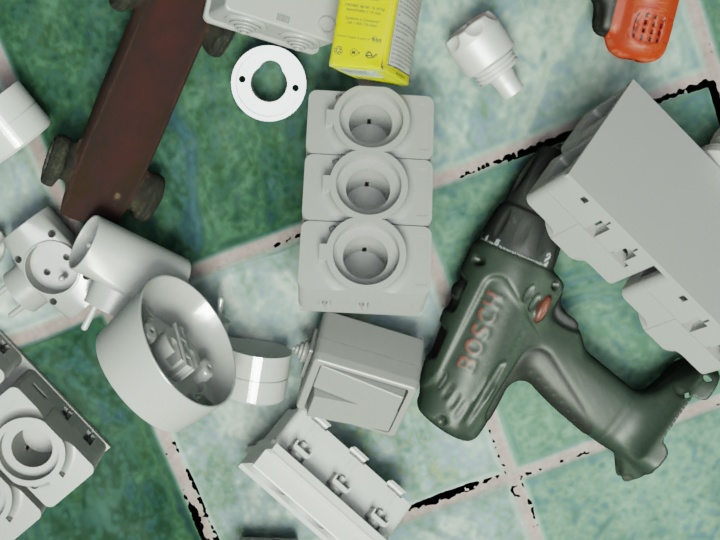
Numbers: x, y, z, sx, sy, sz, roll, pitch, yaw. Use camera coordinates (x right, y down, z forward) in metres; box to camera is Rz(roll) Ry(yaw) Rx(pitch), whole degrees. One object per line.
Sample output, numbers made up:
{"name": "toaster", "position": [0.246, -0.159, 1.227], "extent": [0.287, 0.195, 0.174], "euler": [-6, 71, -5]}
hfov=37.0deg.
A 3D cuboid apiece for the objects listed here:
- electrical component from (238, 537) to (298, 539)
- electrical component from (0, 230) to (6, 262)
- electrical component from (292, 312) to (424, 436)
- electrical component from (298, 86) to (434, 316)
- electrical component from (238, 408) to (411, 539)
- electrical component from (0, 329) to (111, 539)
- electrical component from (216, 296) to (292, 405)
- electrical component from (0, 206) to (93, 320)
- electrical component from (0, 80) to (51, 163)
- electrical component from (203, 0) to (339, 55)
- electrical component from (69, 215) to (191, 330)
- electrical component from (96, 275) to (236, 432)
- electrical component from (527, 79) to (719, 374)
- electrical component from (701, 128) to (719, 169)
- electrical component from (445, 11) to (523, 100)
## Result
{"name": "electrical component", "position": [-0.076, 0.240, 0.859], "extent": [0.047, 0.055, 0.055], "euler": [5, 101, 1]}
{"name": "electrical component", "position": [-0.301, -0.022, 0.811], "extent": [0.061, 0.035, 0.035], "euler": [15, 100, -2]}
{"name": "electrical component", "position": [-0.007, 0.079, 0.813], "extent": [0.096, 0.061, 0.061], "euler": [17, 132, -5]}
{"name": "electrical component", "position": [0.005, -0.049, 0.765], "extent": [0.089, 0.061, 0.150], "euler": [3, 71, -2]}
{"name": "electrical component", "position": [-0.025, 0.167, 0.837], "extent": [0.121, 0.079, 0.063], "euler": [43, 68, -9]}
{"name": "electrical component", "position": [-0.299, 0.111, 0.824], "extent": [0.105, 0.060, 0.186], "euler": [-40, 99, 6]}
{"name": "electrical component", "position": [-0.120, 0.054, 0.821], "extent": [0.138, 0.052, 0.073], "euler": [9, 101, -3]}
{"name": "electrical component", "position": [-0.241, 0.005, 0.812], "extent": [0.079, 0.044, 0.077], "euler": [-36, 100, 6]}
{"name": "electrical component", "position": [-0.302, -0.096, 0.781], "extent": [0.138, 0.052, 0.073], "euler": [-34, 109, 6]}
{"name": "electrical component", "position": [-0.054, -0.207, 0.752], "extent": [0.100, 0.048, 0.099], "euler": [13, 89, -24]}
{"name": "electrical component", "position": [-0.175, 0.012, 0.783], "extent": [0.077, 0.044, 0.079], "euler": [28, 86, -29]}
{"name": "electrical component", "position": [-0.132, 0.060, 0.746], "extent": [0.064, 0.099, 0.099], "euler": [-39, 100, 12]}
{"name": "electrical component", "position": [0.218, -0.027, 0.767], "extent": [0.186, 0.060, 0.105], "euler": [43, 59, -8]}
{"name": "electrical component", "position": [0.290, -0.074, 0.792], "extent": [0.080, 0.080, 0.051], "euler": [43, 76, -9]}
{"name": "electrical component", "position": [0.096, -0.154, 0.790], "extent": [0.043, 0.043, 0.062], "euler": [-37, 102, 6]}
